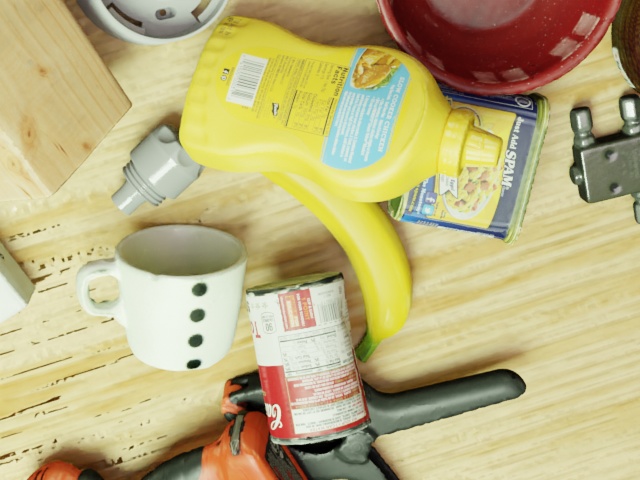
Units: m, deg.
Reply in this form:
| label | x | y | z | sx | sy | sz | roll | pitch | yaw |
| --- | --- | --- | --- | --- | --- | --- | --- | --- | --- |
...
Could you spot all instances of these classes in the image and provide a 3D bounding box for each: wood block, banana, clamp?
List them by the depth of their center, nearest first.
| label | x | y | z | sx | sy | sz | roll | pitch | yaw |
| --- | --- | --- | --- | --- | --- | --- | --- | --- | --- |
| wood block | -0.211 | -0.128 | 0.601 | 0.091 | 0.090 | 0.206 | -3 | 131 | 39 |
| banana | 0.013 | -0.005 | 0.728 | 0.069 | 0.037 | 0.198 | -29 | 107 | 3 |
| clamp | 0.035 | 0.133 | 0.769 | 0.210 | 0.036 | 0.165 | 24 | 109 | -9 |

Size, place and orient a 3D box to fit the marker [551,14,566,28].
| label | x | y | z | sx | sy | sz | roll | pitch | yaw |
| --- | --- | --- | --- | --- | --- | --- | --- | --- | --- |
| marker | 0.194 | -0.180 | 0.702 | 0.020 | 0.020 | 0.121 | 37 | 100 | -15 |

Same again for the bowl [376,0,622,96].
| label | x | y | z | sx | sy | sz | roll | pitch | yaw |
| --- | --- | --- | --- | --- | --- | --- | --- | --- | --- |
| bowl | 0.109 | -0.175 | 0.676 | 0.162 | 0.055 | 0.162 | -2 | 107 | -5 |

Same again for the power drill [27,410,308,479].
| label | x | y | z | sx | sy | sz | roll | pitch | yaw |
| --- | --- | --- | --- | --- | --- | --- | --- | --- | --- |
| power drill | -0.094 | 0.213 | 0.758 | 0.188 | 0.057 | 0.184 | -24 | 113 | 13 |

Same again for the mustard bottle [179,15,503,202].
| label | x | y | z | sx | sy | sz | roll | pitch | yaw |
| --- | --- | --- | --- | --- | --- | --- | --- | --- | --- |
| mustard bottle | 0.017 | -0.075 | 0.655 | 0.192 | 0.058 | 0.096 | 14 | 73 | 14 |

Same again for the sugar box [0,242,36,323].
| label | x | y | z | sx | sy | sz | roll | pitch | yaw |
| --- | --- | --- | --- | --- | --- | --- | --- | --- | --- |
| sugar box | -0.290 | 0.050 | 0.710 | 0.176 | 0.048 | 0.093 | -33 | 107 | 6 |

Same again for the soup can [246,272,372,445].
| label | x | y | z | sx | sy | sz | roll | pitch | yaw |
| --- | --- | --- | --- | --- | --- | --- | --- | --- | --- |
| soup can | -0.008 | 0.077 | 0.705 | 0.068 | 0.068 | 0.102 | -10 | 92 | -3 |

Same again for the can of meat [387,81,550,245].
| label | x | y | z | sx | sy | sz | roll | pitch | yaw |
| --- | --- | --- | --- | --- | --- | --- | --- | --- | --- |
| can of meat | 0.097 | -0.055 | 0.711 | 0.084 | 0.057 | 0.102 | 10 | 105 | -7 |
